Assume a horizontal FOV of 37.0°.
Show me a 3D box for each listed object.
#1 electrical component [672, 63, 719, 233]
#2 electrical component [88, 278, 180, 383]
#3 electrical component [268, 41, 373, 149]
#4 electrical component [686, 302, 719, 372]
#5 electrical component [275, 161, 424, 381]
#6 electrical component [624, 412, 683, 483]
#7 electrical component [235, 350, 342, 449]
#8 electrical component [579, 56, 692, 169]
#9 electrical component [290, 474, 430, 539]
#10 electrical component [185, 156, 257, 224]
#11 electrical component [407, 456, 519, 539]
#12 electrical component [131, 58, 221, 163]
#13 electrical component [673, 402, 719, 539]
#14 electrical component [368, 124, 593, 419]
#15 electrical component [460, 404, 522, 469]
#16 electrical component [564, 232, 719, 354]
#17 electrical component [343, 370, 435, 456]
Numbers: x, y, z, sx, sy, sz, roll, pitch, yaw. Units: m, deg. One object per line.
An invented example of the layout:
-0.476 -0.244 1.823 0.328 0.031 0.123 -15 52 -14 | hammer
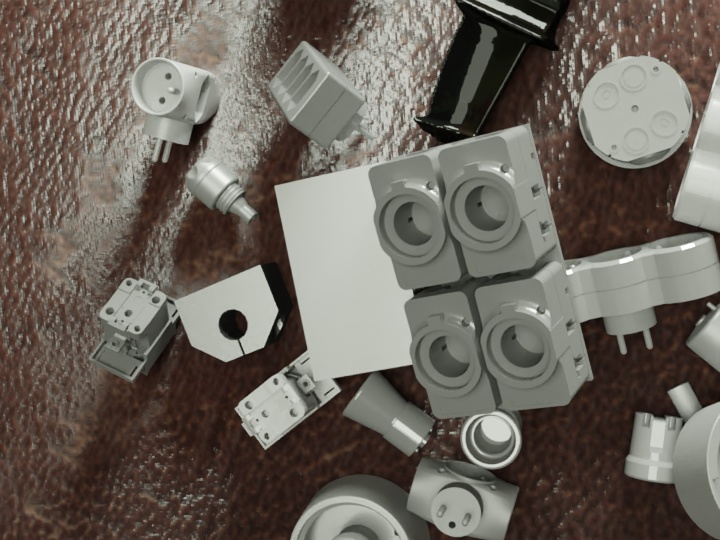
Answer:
0.275 -0.091 0.749 0.074 0.052 0.138 17 97 12 | electrical component
-0.178 0.044 0.860 0.042 0.063 0.081 24 57 10 | electrical component
-0.020 -0.123 0.816 0.076 0.083 0.047 33 104 -29 | electrical component
0.270 0.058 0.767 0.078 0.040 0.040 40 102 8 | electrical component
0.000 0.000 0.820 0.089 0.062 0.150 -11 91 15 | electrical component
0.216 0.129 0.786 0.040 0.040 0.046 7 89 14 | electrical component
-0.060 0.103 0.841 0.081 0.064 0.042 -40 85 13 | electrical component
0.196 -0.113 0.768 0.080 0.051 0.080 1 94 14 | electrical component
-0.003 0.219 0.836 0.108 0.060 0.108 1 94 14 | electrical component
-0.108 -0.061 0.858 0.061 0.035 0.035 41 102 5 | electrical component
0.075 0.175 0.803 0.077 0.079 0.044 17 97 12 | electrical component
-0.147 -0.122 0.841 0.043 0.077 0.079 18 98 12 | electrical component
0.270 0.140 0.749 0.108 0.060 0.108 4 76 -17 | electrical component
0.082 0.005 0.749 0.105 0.060 0.186 -11 99 29 | electrical component
0.101 0.119 0.800 0.044 0.065 0.044 1 94 14 | electrical component
0.192 0.024 0.778 0.138 0.052 0.073 -13 98 15 | electrical component
0.025 0.113 0.833 0.065 0.044 0.044 36 101 4 | electrical component
